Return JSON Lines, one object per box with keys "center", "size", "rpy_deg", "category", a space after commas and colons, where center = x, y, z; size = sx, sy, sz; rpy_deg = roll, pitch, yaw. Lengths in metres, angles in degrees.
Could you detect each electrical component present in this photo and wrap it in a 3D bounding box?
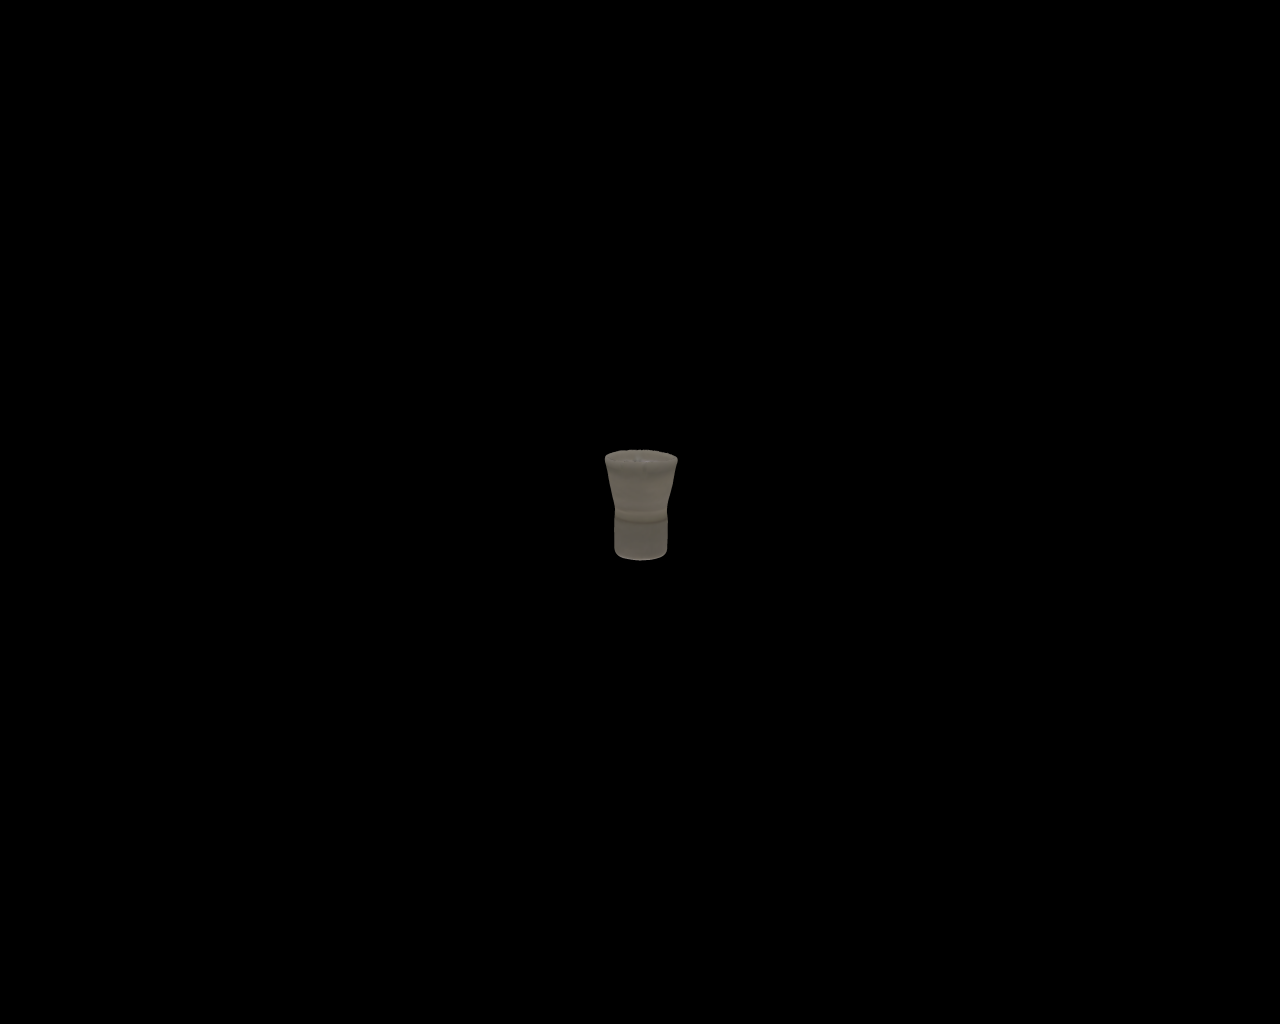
{"center": [0.001, -0.003, 0.650], "size": [0.044, 0.065, 0.044], "rpy_deg": [0, 14, 0], "category": "electrical component"}
